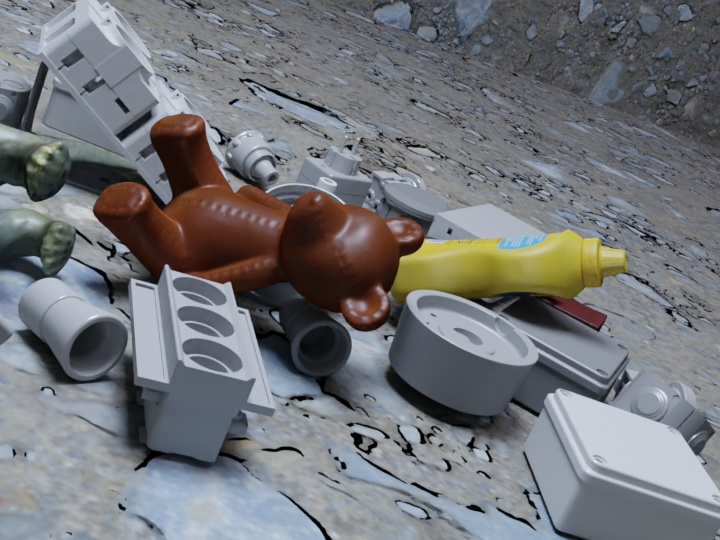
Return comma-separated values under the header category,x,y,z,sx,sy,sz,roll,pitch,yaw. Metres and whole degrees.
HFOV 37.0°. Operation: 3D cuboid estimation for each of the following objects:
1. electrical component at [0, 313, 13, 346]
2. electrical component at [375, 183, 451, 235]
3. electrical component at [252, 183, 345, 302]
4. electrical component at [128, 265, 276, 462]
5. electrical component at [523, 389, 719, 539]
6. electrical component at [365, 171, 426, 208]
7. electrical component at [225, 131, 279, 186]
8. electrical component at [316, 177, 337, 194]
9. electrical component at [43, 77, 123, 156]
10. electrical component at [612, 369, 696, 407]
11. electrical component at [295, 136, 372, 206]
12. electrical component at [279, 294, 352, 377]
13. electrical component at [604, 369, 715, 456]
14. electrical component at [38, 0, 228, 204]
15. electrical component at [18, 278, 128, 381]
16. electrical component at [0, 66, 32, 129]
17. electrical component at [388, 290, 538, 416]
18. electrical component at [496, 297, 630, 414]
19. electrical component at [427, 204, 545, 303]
category,x,y,z,sx,sy,sz,roll,pitch,yaw
electrical component,-0.211,0.047,0.529,0.047,0.083,0.075,40,-13,40
electrical component,0.055,-0.056,1.147,0.080,0.051,0.080,21,19,-8
electrical component,-0.050,-0.021,0.873,0.099,0.064,0.099,11,49,-13
electrical component,-0.101,0.055,0.639,0.079,0.063,0.121,16,20,-20
electrical component,0.180,0.143,0.744,0.109,0.056,0.108,20,19,-11
electrical component,0.042,-0.088,1.228,0.055,0.048,0.066,-6,34,-42
electrical component,-0.107,-0.112,1.119,0.048,0.048,0.062,3,34,-46
electrical component,-0.041,-0.056,1.015,0.043,0.062,0.043,21,19,-8
electrical component,-0.244,-0.158,1.058,0.113,0.057,0.078,22,19,-6
electrical component,0.254,0.116,0.926,0.055,0.048,0.066,12,20,-9
electrical component,-0.022,-0.109,1.157,0.066,0.076,0.047,3,28,-47
electrical component,-0.036,0.044,0.784,0.044,0.044,0.065,15,16,-23
electrical component,0.234,0.121,0.845,0.080,0.051,0.080,42,0,0
electrical component,-0.190,-0.143,0.932,0.186,0.060,0.105,52,5,-28
electrical component,-0.176,0.032,0.648,0.065,0.044,0.044,31,20,36
electrical component,-0.330,-0.148,0.938,0.080,0.051,0.080,21,19,-8
electrical component,0.073,0.068,0.815,0.108,0.060,0.108,21,19,-8
electrical component,0.159,0.076,0.901,0.109,0.056,0.109,30,19,17
electrical component,0.132,-0.017,1.115,0.089,0.061,0.150,31,20,21
